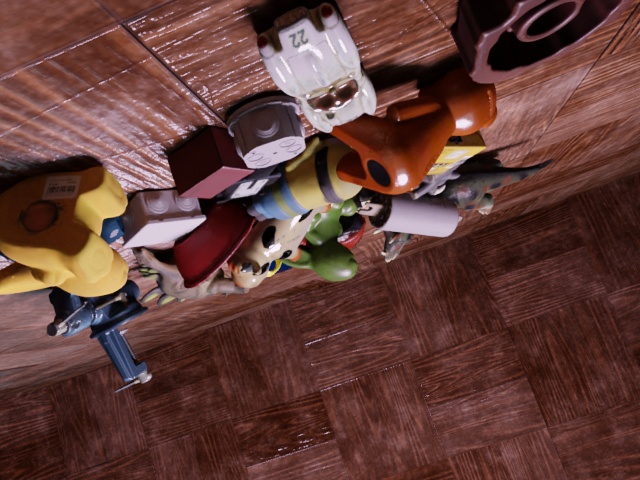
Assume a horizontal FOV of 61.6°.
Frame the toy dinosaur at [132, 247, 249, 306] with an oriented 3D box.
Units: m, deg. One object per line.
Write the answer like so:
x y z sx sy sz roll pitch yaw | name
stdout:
-0.256 0.077 1.125 0.199 0.105 0.471 -14 163 14 | toy dinosaur

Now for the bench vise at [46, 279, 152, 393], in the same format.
-0.404 0.178 1.033 0.129 0.240 0.223 -25 -175 12 | bench vise

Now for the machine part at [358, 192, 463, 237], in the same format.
0.182 -0.050 1.036 0.243 0.079 0.079 6 158 -29 | machine part

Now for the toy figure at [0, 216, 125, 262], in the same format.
-0.328 -0.003 0.671 0.154 0.058 0.064 -18 125 -7 | toy figure

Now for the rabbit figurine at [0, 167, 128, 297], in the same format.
-0.281 0.018 0.592 0.162 0.122 0.173 -11 153 -1 | rabbit figurine

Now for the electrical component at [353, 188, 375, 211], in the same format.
0.108 -0.089 1.056 0.102 0.045 0.078 -12 169 -33 | electrical component

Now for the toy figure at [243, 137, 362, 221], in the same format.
-0.021 -0.076 0.753 0.180 0.089 0.082 -26 176 21 | toy figure

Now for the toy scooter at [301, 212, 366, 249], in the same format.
0.010 0.003 1.081 0.184 0.075 0.135 -16 149 9 | toy scooter

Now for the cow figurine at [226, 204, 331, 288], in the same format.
-0.078 -0.006 0.859 0.195 0.086 0.127 -56 153 9 | cow figurine

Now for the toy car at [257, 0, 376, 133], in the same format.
0.005 -0.150 0.492 0.073 0.056 0.201 -21 170 12 | toy car

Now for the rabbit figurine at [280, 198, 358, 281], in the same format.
-0.002 -0.003 0.950 0.159 0.170 0.121 -22 169 10 | rabbit figurine

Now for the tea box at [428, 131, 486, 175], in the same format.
0.152 -0.142 0.784 0.169 0.068 0.098 -7 164 -45 | tea box

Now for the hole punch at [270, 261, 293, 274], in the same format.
-0.099 0.017 1.128 0.142 0.092 0.116 -10 163 -29 | hole punch

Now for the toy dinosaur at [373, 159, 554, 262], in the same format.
0.284 -0.100 1.156 0.405 0.131 0.192 -31 166 27 | toy dinosaur

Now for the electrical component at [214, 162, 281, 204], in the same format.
-0.091 -0.089 0.667 0.075 0.048 0.119 -15 169 -24 | electrical component

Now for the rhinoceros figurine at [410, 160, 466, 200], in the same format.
0.201 -0.130 0.962 0.112 0.073 0.190 -28 170 -11 | rhinoceros figurine

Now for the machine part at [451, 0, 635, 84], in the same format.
0.211 -0.221 0.505 0.179 0.056 0.179 -19 169 -4 | machine part

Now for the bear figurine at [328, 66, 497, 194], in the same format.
0.117 -0.147 0.641 0.196 0.132 0.120 -46 141 -19 | bear figurine
